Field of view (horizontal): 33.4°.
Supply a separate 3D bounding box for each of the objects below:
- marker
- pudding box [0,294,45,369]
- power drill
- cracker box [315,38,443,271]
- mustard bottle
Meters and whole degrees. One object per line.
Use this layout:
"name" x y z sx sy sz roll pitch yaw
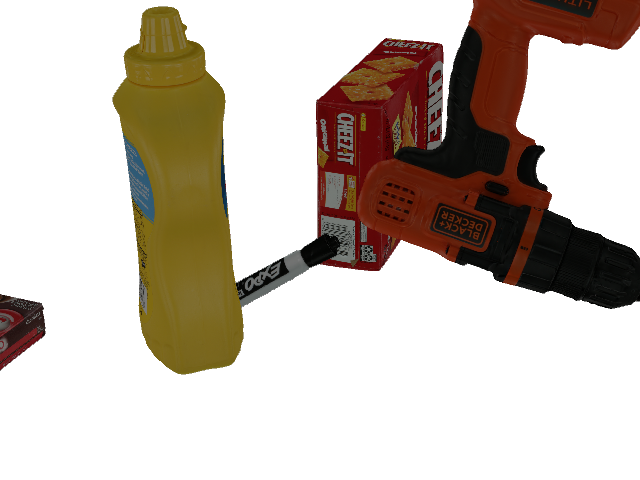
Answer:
"marker" -0.038 0.029 0.802 0.121 0.020 0.020 -29 -8 15
"pudding box" -0.316 0.079 0.944 0.114 0.039 0.090 8 24 20
"power drill" 0.133 -0.065 0.651 0.184 0.188 0.057 19 6 6
"cracker box" 0.063 -0.089 1.039 0.072 0.164 0.213 9 28 19
"mustard bottle" -0.078 -0.030 0.577 0.058 0.192 0.096 -9 29 -12
